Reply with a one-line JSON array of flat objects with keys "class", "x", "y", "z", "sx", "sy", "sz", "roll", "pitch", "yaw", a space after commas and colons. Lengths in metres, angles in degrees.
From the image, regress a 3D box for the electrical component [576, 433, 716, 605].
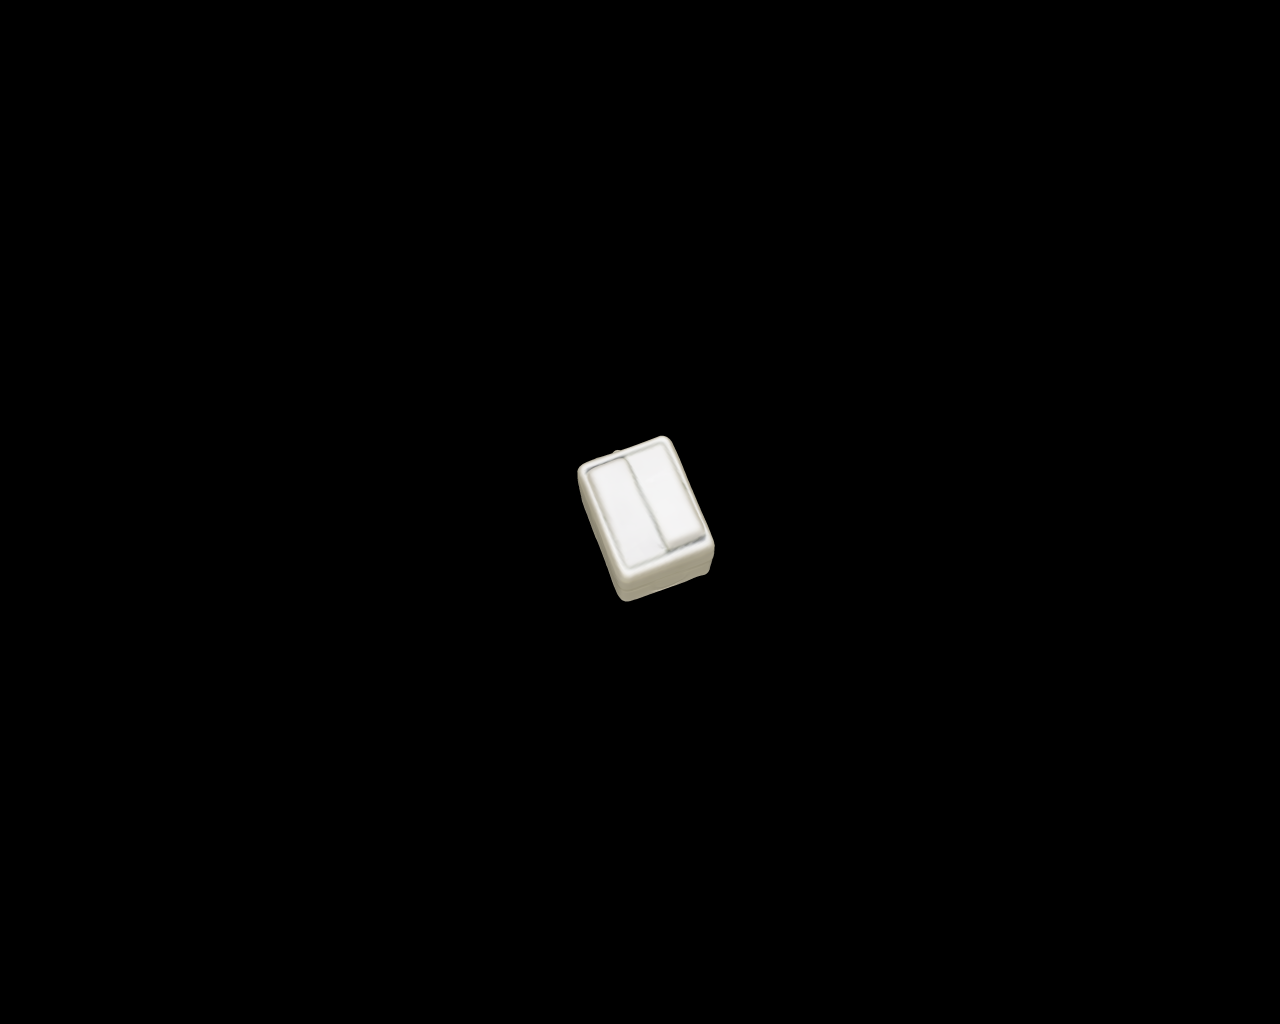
[{"class": "electrical component", "x": 0.001, "y": -0.003, "z": 0.650, "sx": 0.062, "sy": 0.096, "sz": 0.061, "roll": -19, "pitch": -19, "yaw": -7}]
